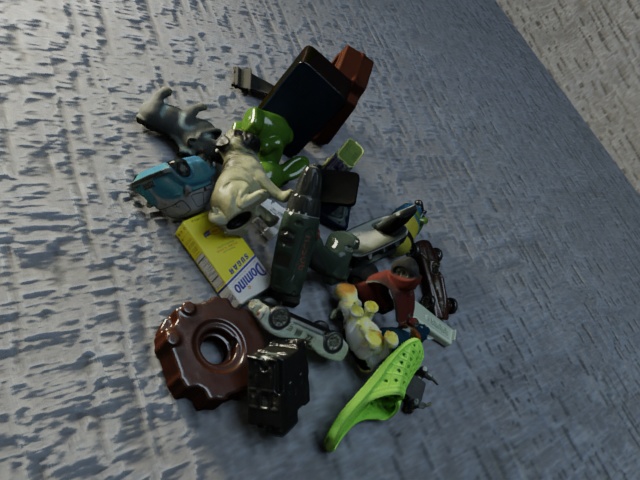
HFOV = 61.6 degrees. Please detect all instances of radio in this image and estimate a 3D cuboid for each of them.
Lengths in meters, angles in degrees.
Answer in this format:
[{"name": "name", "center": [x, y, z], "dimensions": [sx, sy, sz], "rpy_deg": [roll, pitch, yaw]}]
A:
[{"name": "radio", "center": [-0.044, -0.289, 1.160], "dimensions": [0.131, 0.229, 0.073], "rpy_deg": [34, 47, -18]}]

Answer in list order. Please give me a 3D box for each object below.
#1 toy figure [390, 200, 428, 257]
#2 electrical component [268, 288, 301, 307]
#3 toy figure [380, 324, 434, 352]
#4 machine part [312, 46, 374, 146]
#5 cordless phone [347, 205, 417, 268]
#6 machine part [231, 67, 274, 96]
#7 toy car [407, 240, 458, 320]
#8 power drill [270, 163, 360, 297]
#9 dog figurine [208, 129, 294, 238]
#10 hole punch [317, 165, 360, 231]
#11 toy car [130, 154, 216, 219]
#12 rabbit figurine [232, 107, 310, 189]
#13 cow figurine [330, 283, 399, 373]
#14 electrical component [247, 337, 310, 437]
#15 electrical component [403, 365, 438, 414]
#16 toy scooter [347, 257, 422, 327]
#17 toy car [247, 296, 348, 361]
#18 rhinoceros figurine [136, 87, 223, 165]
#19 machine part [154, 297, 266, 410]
[{"name": "toy figure", "center": [0.199, -0.030, 1.261], "dimensions": [0.089, 0.082, 0.180], "rpy_deg": [46, 40, 3]}, {"name": "electrical component", "center": [-0.065, 0.100, 0.998], "dimensions": [0.063, 0.021, 0.094], "rpy_deg": [17, 49, -28]}, {"name": "toy figure", "center": [0.164, 0.196, 1.080], "dimensions": [0.154, 0.058, 0.064], "rpy_deg": [0, 65, -44]}, {"name": "machine part", "center": [0.034, -0.343, 1.279], "dimensions": [0.087, 0.201, 0.201], "rpy_deg": [31, 45, -14]}, {"name": "cordless phone", "center": [0.119, -0.014, 1.089], "dimensions": [0.147, 0.184, 0.088], "rpy_deg": [-23, 81, -16]}, {"name": "machine part", "center": [-0.144, -0.366, 1.280], "dimensions": [0.139, 0.039, 0.084], "rpy_deg": [18, 44, -25]}, {"name": "toy car", "center": [0.262, 0.087, 1.243], "dimensions": [0.089, 0.053, 0.202], "rpy_deg": [16, 49, -33]}, {"name": "power drill", "center": [-0.002, -0.003, 0.988], "dimensions": [0.207, 0.086, 0.232], "rpy_deg": [26, 80, -64]}, {"name": "dog figurine", "center": [-0.160, -0.113, 0.965], "dimensions": [0.172, 0.121, 0.191], "rpy_deg": [-11, 59, -54]}, {"name": "hole punch", "center": [0.023, -0.090, 1.179], "dimensions": [0.116, 0.092, 0.142], "rpy_deg": [9, 50, 5]}, {"name": "toy car", "center": [-0.247, -0.090, 0.954], "dimensions": [0.161, 0.109, 0.102], "rpy_deg": [-31, 105, -63]}, {"name": "rabbit figurine", "center": [-0.112, -0.164, 1.121], "dimensions": [0.159, 0.121, 0.170], "rpy_deg": [13, 70, -39]}, {"name": "cow figurine", "center": [0.071, 0.163, 1.018], "dimensions": [0.068, 0.098, 0.167], "rpy_deg": [-1, 41, -32]}, {"name": "electrical component", "center": [-0.062, 0.228, 0.830], "dimensions": [0.115, 0.058, 0.134], "rpy_deg": [-16, 106, -66]}, {"name": "electrical component", "center": [0.181, 0.281, 1.035], "dimensions": [0.078, 0.045, 0.102], "rpy_deg": [44, 43, -4]}, {"name": "toy scooter", "center": [0.133, 0.109, 1.052], "dimensions": [0.075, 0.184, 0.135], "rpy_deg": [-24, 97, -41]}, {"name": "toy car", "center": [-0.038, 0.153, 0.930], "dimensions": [0.201, 0.074, 0.056], "rpy_deg": [28, 88, -27]}, {"name": "rhinoceros figurine", "center": [-0.259, -0.214, 1.049], "dimensions": [0.190, 0.073, 0.112], "rpy_deg": [29, 44, -17]}, {"name": "machine part", "center": [-0.166, 0.173, 0.841], "dimensions": [0.179, 0.056, 0.179], "rpy_deg": [21, 49, -26]}]
